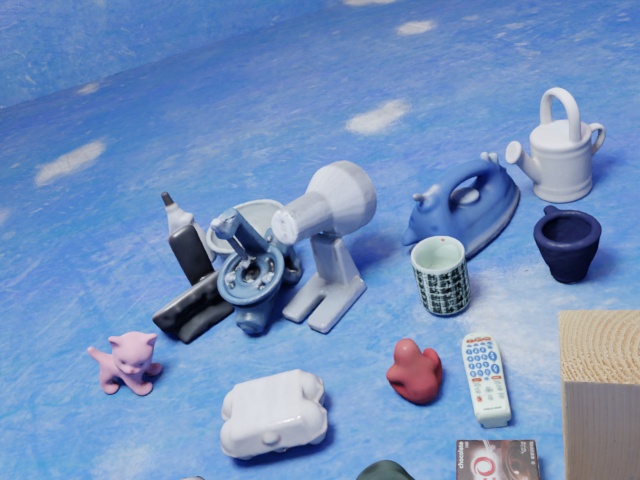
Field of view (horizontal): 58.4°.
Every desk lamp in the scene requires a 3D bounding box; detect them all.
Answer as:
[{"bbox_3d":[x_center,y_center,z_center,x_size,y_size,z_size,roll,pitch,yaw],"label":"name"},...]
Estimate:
[{"bbox_3d":[0.009,0.003,0.935,0.117,0.214,0.203,13,46,38],"label":"desk lamp"}]

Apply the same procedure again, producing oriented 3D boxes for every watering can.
[{"bbox_3d":[0.410,-0.166,0.991,0.173,0.194,0.100,-34,38,-20],"label":"watering can"}]

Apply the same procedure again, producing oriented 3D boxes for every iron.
[{"bbox_3d":[0.254,-0.078,0.991,0.259,0.142,0.118,-36,38,-22],"label":"iron"}]

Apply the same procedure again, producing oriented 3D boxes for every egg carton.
[{"bbox_3d":[-0.062,0.239,0.776,0.150,0.069,0.107,-16,35,5],"label":"egg carton"}]

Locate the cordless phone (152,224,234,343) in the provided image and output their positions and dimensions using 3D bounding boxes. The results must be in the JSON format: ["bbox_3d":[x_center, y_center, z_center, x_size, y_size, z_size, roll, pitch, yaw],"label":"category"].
[{"bbox_3d":[-0.240,0.070,0.987,0.148,0.185,0.093,-39,39,-25],"label":"cordless phone"}]

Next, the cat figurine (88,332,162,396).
[{"bbox_3d":[-0.313,0.188,0.920,0.127,0.118,0.067,-5,38,20],"label":"cat figurine"}]

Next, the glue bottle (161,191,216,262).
[{"bbox_3d":[-0.272,-0.023,1.138,0.078,0.173,0.037,-8,37,16],"label":"glue bottle"}]

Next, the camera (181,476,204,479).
[{"bbox_3d":[-0.115,0.335,0.643,0.136,0.101,0.143,-11,36,12],"label":"camera"}]

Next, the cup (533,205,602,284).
[{"bbox_3d":[0.366,0.009,0.862,0.091,0.095,0.117,-16,35,5],"label":"cup"}]

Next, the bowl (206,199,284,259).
[{"bbox_3d":[-0.135,-0.005,1.135,0.167,0.075,0.167,-13,36,9],"label":"bowl"}]

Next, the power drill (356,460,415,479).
[{"bbox_3d":[0.112,0.306,0.482,0.076,0.209,0.228,-29,36,-14],"label":"power drill"}]

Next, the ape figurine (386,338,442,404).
[{"bbox_3d":[0.124,0.167,0.765,0.077,0.092,0.076,-15,35,6],"label":"ape figurine"}]

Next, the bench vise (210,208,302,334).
[{"bbox_3d":[-0.118,0.019,0.968,0.121,0.220,0.207,-11,36,11],"label":"bench vise"}]
